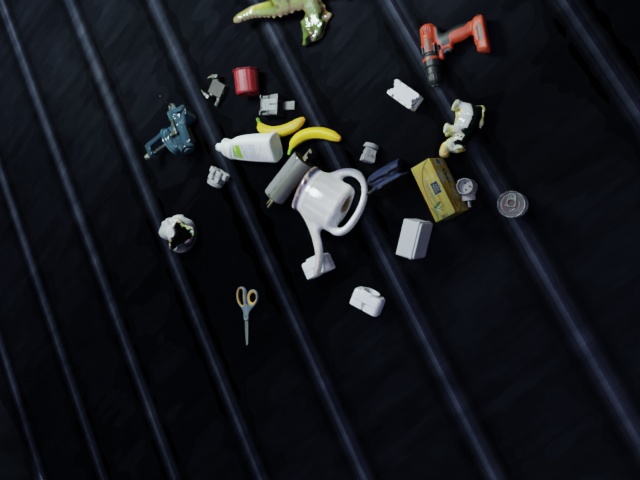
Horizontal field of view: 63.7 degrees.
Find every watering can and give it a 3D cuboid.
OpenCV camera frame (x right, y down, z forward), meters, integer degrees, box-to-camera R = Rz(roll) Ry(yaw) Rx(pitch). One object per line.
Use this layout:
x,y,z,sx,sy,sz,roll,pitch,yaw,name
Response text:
0.005,-0.081,1.603,0.226,0.347,0.103,32,3,23,watering can

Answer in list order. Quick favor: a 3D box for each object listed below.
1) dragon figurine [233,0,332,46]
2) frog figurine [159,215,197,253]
-0.078,-0.745,1.663,0.406,0.244,0.123,-31,-5,25,dragon figurine
-0.525,-0.024,1.899,0.123,0.137,0.159,-11,8,-26,frog figurine
